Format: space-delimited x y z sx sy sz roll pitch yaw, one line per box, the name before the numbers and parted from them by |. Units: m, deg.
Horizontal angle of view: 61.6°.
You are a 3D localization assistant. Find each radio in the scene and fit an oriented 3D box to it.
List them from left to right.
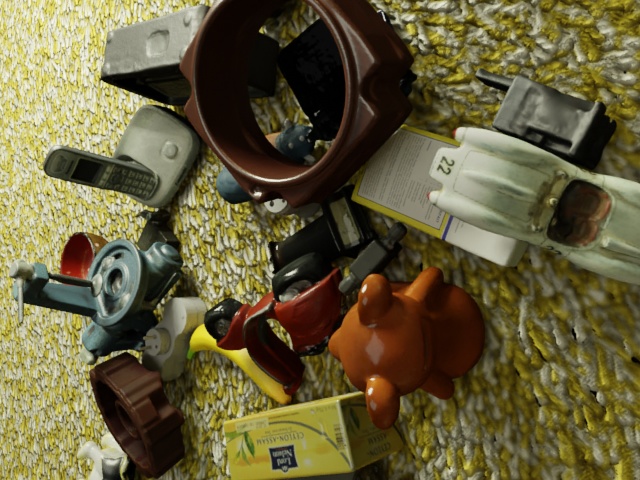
radio | -0.178 -0.234 0.710 0.230 0.131 0.073 5 88 38

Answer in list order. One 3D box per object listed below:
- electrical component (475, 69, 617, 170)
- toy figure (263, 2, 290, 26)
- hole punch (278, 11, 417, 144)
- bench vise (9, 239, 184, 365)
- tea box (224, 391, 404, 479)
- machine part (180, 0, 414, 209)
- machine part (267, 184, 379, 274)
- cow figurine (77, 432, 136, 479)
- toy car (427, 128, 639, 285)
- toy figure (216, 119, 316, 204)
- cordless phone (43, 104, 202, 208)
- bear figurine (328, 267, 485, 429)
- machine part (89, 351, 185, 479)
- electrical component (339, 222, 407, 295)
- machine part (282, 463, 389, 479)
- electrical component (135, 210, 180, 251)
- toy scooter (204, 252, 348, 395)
electrical component | 0.180 -0.106 0.456 0.119 0.075 0.047 31 105 31
toy figure | -0.042 -0.332 0.643 0.180 0.082 0.089 -20 73 33
hole punch | 0.035 -0.178 0.580 0.142 0.092 0.115 -26 93 32
bench vise | -0.310 0.079 0.731 0.223 0.240 0.129 -39 58 19
tea box | -0.010 0.207 0.571 0.170 0.098 0.068 -25 71 36
machine part | -0.029 -0.148 0.521 0.201 0.087 0.201 52 126 9
machine part | -0.001 -0.002 0.617 0.139 0.039 0.084 -33 76 30
cow figurine | -0.332 0.397 0.835 0.098 0.068 0.167 18 99 31
toy car | 0.184 -0.026 0.419 0.202 0.056 0.073 22 102 6
toy figure | -0.063 -0.096 0.658 0.154 0.064 0.058 -27 33 29
cordless phone | -0.273 -0.127 0.746 0.146 0.184 0.089 -53 54 23
bear figurine | 0.060 0.088 0.462 0.132 0.196 0.120 -13 82 38
machine part | -0.256 0.243 0.754 0.180 0.056 0.179 25 128 36
electrical component | 0.058 0.018 0.546 0.021 0.063 0.094 45 112 14
machine part | -0.009 0.287 0.578 0.243 0.079 0.079 -23 73 36
electrical component | -0.257 0.003 0.812 0.078 0.045 0.102 50 117 30
toy scooter | -0.033 0.103 0.602 0.184 0.075 0.135 -30 96 25
